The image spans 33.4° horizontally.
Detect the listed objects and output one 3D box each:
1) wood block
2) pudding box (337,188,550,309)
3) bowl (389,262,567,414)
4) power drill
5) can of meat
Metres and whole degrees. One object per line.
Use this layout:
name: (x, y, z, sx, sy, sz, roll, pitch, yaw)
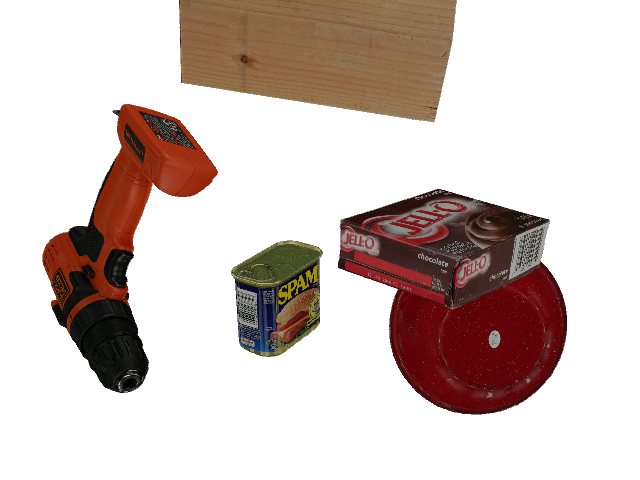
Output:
wood block: (-0.001, -0.169, 0.847, 0.206, 0.090, 0.091, 9, -39, 2)
pudding box: (0.080, 0.002, 0.686, 0.090, 0.039, 0.113, 20, 23, 36)
bowl: (0.143, 0.080, 0.928, 0.162, 0.162, 0.055, 0, 6, -4)
power drill: (-0.152, 0.002, 0.841, 0.057, 0.188, 0.185, 14, 26, -40)
can of meat: (-0.042, 0.058, 1.078, 0.058, 0.084, 0.101, 14, 28, 31)
